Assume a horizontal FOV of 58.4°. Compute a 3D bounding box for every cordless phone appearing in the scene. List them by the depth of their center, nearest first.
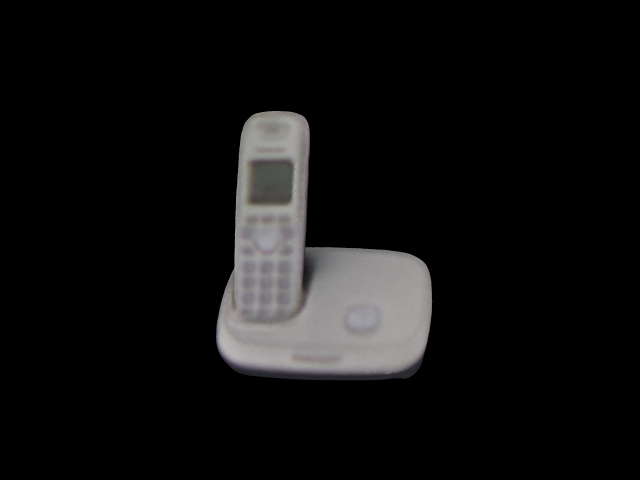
[{"bbox_3d":[0.004,0.001,0.400,0.147,0.185,0.094,1,5,8],"label":"cordless phone"}]
